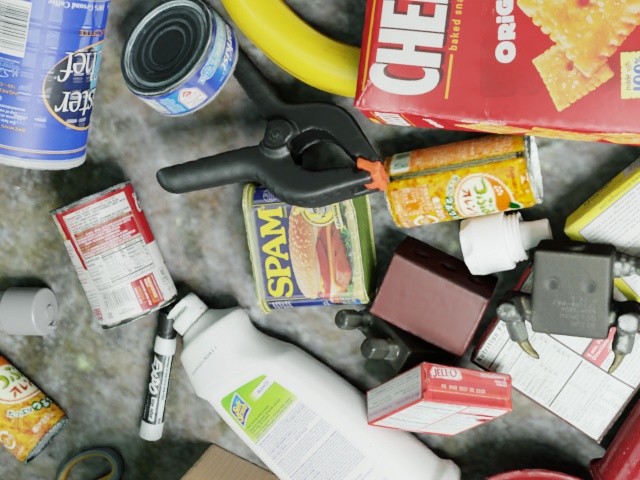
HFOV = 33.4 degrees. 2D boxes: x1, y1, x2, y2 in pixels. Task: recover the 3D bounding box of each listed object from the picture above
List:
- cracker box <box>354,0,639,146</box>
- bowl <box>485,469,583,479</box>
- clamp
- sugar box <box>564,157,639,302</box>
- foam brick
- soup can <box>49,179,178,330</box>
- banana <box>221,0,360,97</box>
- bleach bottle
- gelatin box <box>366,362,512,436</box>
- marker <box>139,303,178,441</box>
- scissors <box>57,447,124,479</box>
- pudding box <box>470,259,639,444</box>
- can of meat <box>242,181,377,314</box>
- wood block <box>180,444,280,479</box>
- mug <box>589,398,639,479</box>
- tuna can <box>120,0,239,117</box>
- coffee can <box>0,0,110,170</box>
[{"bbox_3d":[0.139,-0.150,0.689,0.214,0.072,0.164,7,90,15],"label":"cracker box"},{"bbox_3d":[0.169,0.236,0.802,0.162,0.055,0.162,4,105,16],"label":"bowl"},{"bbox_3d":[-0.028,-0.079,0.768,0.172,0.039,0.120,11,82,19],"label":"clamp"},{"bbox_3d":[0.261,0.025,0.728,0.093,0.048,0.176,-42,92,22],"label":"sugar box"},{"bbox_3d":[0.084,0.041,0.782,0.078,0.053,0.051,26,109,9],"label":"foam brick"},{"bbox_3d":[-0.161,0.011,0.842,0.069,0.068,0.102,-20,97,20],"label":"soup can"},{"bbox_3d":[-0.013,-0.156,0.775,0.198,0.037,0.069,31,90,6],"label":"banana"},{"bbox_3d":[-0.016,0.131,0.831,0.251,0.068,0.103,43,111,6],"label":"bleach bottle"},{"bbox_3d":[0.085,0.115,0.772,0.073,0.030,0.089,11,154,-22],"label":"gelatin box"},{"bbox_3d":[-0.132,0.109,0.883,0.020,0.020,0.121,16,108,13],"label":"marker"},{"bbox_3d":[-0.234,0.260,0.953,0.096,0.016,0.202,47,112,2],"label":"scissors"},{"bbox_3d":[0.179,0.078,0.770,0.113,0.039,0.090,34,111,9],"label":"pudding box"},{"bbox_3d":[-0.005,0.001,0.798,0.084,0.057,0.102,-4,102,16],"label":"can of meat"},{"bbox_3d":[-0.094,0.250,0.806,0.091,0.205,0.090,25,109,9],"label":"wood block"},{"bbox_3d":[0.258,0.152,0.743,0.117,0.093,0.081,21,106,-20],"label":"mug"},{"bbox_3d":[-0.104,-0.136,0.783,0.086,0.033,0.086,-13,63,26],"label":"tuna can"},{"bbox_3d":[-0.218,-0.135,0.805,0.103,0.102,0.140,17,107,12],"label":"coffee can"}]
